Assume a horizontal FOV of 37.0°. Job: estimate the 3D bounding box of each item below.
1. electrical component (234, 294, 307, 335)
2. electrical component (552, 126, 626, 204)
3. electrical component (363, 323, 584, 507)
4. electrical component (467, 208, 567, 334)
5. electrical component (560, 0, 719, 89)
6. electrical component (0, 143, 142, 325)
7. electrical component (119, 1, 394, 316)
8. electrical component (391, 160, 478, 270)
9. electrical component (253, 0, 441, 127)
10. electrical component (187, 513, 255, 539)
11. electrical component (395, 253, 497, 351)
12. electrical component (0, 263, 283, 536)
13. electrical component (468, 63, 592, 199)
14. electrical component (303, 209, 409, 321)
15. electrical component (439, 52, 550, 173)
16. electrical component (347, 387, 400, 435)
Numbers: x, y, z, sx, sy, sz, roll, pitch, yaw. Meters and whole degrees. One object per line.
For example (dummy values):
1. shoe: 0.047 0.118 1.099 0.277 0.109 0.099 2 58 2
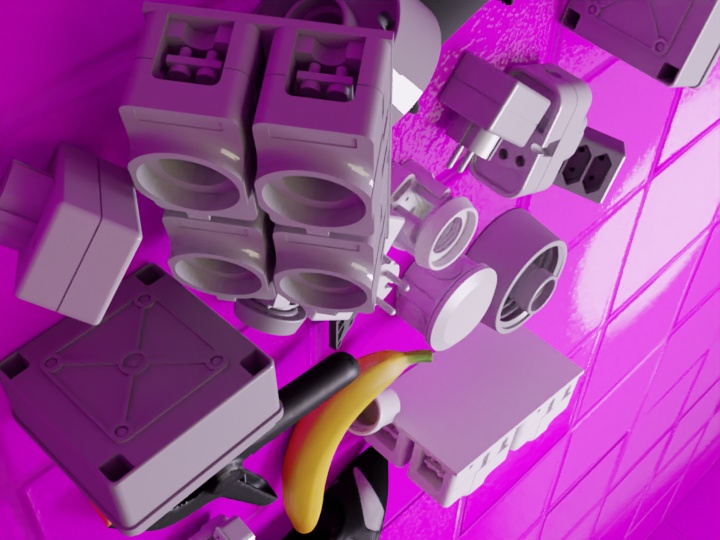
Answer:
1. electrical component: -0.051 0.007 0.676 0.066 0.048 0.055 -6 120 -56
2. electrical component: 0.182 -0.099 0.901 0.076 0.066 0.047 -63 177 -64
3. electrical component: 0.104 0.125 0.995 0.186 0.105 0.060 -31 146 -36
4. electrical component: 0.139 0.007 0.956 0.108 0.060 0.108 -38 149 -27
5. electrical component: 0.219 -0.202 0.778 0.056 0.109 0.108 -13 133 -48
6. electrical component: -0.142 -0.025 0.474 0.076 0.083 0.047 23 106 -23
7. electrical component: -0.041 -0.040 0.516 0.186 0.105 0.060 88 11 -66
8. electrical component: 0.046 -0.036 0.762 0.058 0.057 0.078 -48 153 -8
9. electrical component: -0.010 -0.109 0.549 0.099 0.099 0.064 -53 147 2
10. electrical component: -0.116 0.230 0.827 0.057 0.058 0.078 -30 154 -38
11. electrical component: 0.070 0.021 0.876 0.080 0.051 0.080 -38 150 -27
12. electrical component: -0.116 0.066 0.575 0.109 0.109 0.056 -37 147 -28
13. electrical component: 0.131 -0.106 0.816 0.059 0.054 0.095 -17 137 -49
14. electrical component: 0.000 0.000 0.713 0.047 0.076 0.083 3 120 -59
15. electrical component: 0.085 -0.103 0.755 0.076 0.047 0.066 -59 153 13
16. electrical component: 0.009 0.117 0.911 0.040 0.040 0.046 -60 158 14
